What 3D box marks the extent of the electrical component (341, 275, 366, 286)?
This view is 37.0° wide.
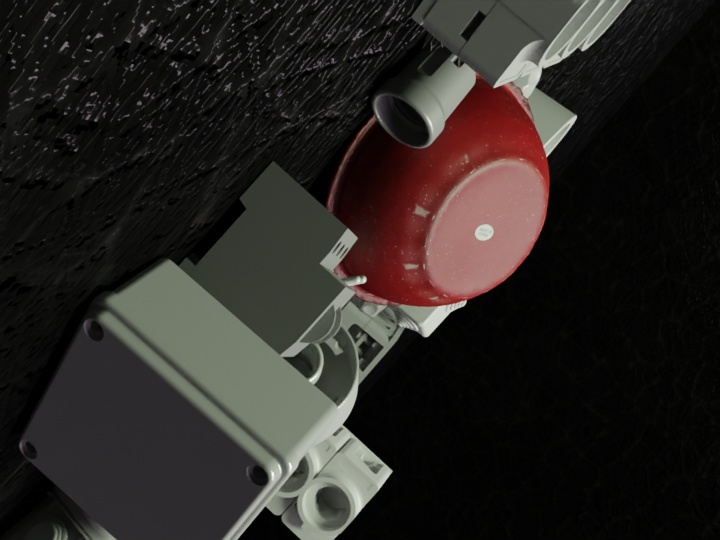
[{"bbox_3d":[-0.036,0.013,0.612,0.079,0.044,0.077,-11,178,10],"label":"electrical component"}]

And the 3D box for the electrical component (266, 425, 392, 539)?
[{"bbox_3d":[-0.059,0.174,0.991,0.089,0.150,0.062,-50,173,15],"label":"electrical component"}]

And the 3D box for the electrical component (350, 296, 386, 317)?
[{"bbox_3d":[0.000,0.000,0.771,0.043,0.062,0.043,-47,173,-8],"label":"electrical component"}]

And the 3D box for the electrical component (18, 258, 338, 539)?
[{"bbox_3d":[-0.084,0.070,0.481,0.108,0.109,0.056,-53,174,36],"label":"electrical component"}]

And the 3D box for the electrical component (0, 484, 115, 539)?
[{"bbox_3d":[-0.166,0.166,0.624,0.051,0.080,0.080,-40,171,-17],"label":"electrical component"}]

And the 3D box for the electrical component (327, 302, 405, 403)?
[{"bbox_3d":[-0.009,0.063,0.994,0.105,0.060,0.186,-50,178,14],"label":"electrical component"}]

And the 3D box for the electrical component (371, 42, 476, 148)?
[{"bbox_3d":[0.035,-0.094,0.575,0.046,0.040,0.040,-50,174,-23],"label":"electrical component"}]

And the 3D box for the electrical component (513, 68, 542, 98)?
[{"bbox_3d":[0.099,-0.131,0.729,0.043,0.043,0.062,-47,174,-5],"label":"electrical component"}]

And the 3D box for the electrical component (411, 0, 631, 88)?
[{"bbox_3d":[0.100,-0.151,0.561,0.089,0.062,0.150,-52,172,27],"label":"electrical component"}]

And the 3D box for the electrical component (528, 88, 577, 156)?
[{"bbox_3d":[0.131,-0.113,0.944,0.108,0.060,0.108,-47,173,-8],"label":"electrical component"}]

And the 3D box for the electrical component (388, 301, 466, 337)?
[{"bbox_3d":[0.051,-0.003,0.919,0.099,0.100,0.048,-47,160,-9],"label":"electrical component"}]

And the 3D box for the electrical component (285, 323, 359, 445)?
[{"bbox_3d":[-0.050,0.074,0.754,0.099,0.099,0.064,-44,166,-25],"label":"electrical component"}]
